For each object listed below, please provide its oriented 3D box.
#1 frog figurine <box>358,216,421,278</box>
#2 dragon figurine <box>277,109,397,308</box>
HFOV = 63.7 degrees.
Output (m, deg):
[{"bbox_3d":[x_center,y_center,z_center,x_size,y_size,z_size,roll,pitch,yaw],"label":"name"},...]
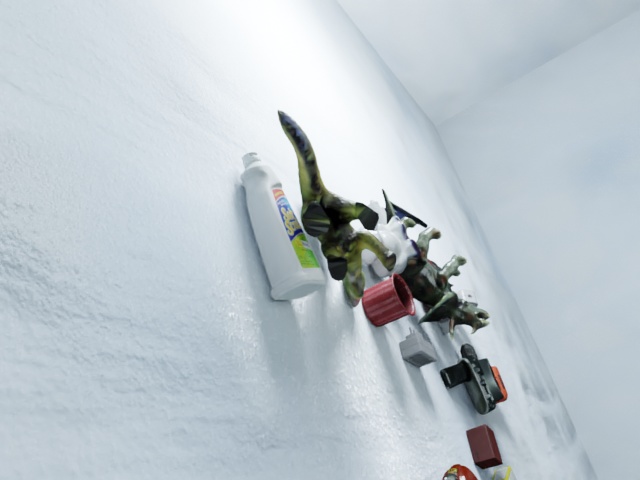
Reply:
[{"bbox_3d":[0.129,0.021,1.177,0.160,0.121,0.138,-14,84,-30],"label":"frog figurine"},{"bbox_3d":[0.003,-0.046,0.922,0.405,0.123,0.244,64,-12,-17],"label":"dragon figurine"}]
